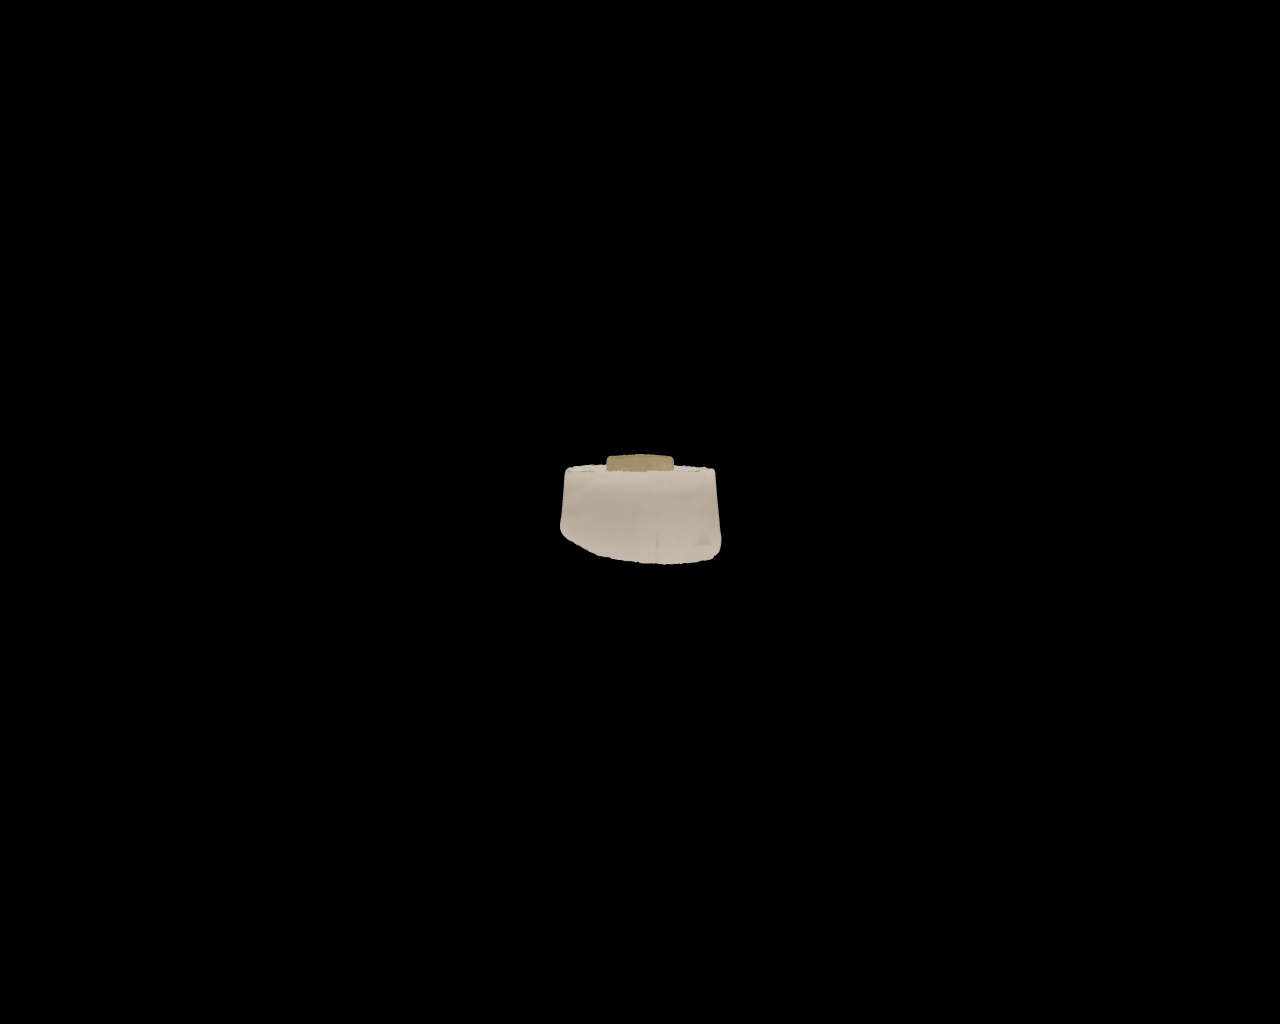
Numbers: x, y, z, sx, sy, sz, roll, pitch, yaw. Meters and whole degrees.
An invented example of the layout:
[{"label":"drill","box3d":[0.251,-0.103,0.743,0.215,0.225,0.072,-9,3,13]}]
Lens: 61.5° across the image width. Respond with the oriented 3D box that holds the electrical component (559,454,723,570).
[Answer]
[{"label":"electrical component","box3d":[0.001,-0.003,0.650,0.099,0.064,0.099,0,5,0]}]
